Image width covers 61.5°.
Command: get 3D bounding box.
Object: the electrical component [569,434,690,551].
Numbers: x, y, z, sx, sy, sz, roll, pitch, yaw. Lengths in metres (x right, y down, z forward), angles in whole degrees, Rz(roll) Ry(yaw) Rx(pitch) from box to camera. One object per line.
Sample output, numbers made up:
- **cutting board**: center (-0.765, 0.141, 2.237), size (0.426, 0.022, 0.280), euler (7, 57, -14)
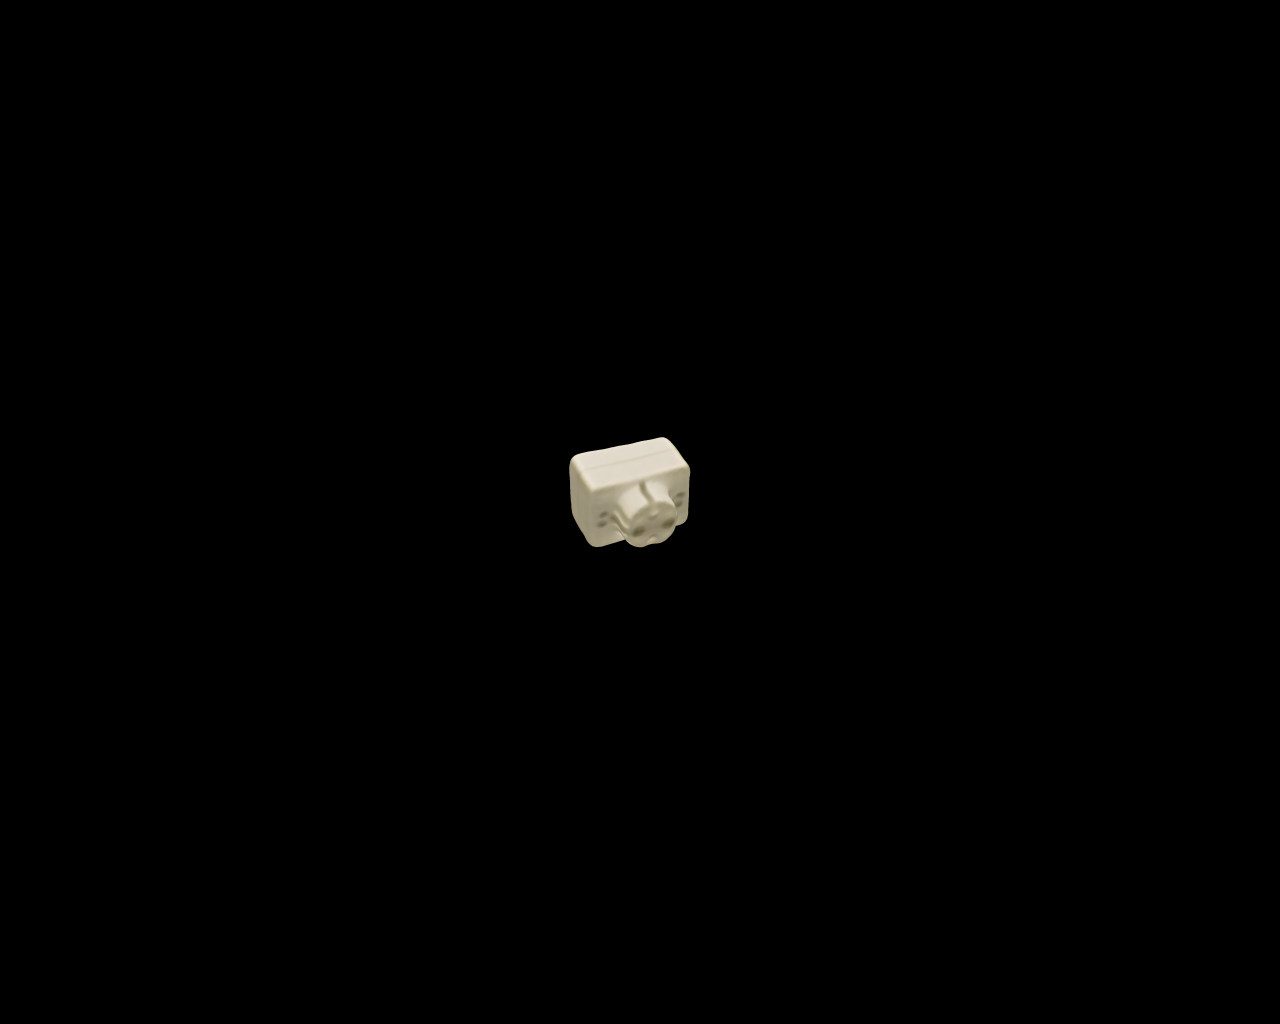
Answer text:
- **electrical component**: center (0.001, -0.003, 0.650), size (0.066, 0.047, 0.077), euler (-14, 40, -17)
